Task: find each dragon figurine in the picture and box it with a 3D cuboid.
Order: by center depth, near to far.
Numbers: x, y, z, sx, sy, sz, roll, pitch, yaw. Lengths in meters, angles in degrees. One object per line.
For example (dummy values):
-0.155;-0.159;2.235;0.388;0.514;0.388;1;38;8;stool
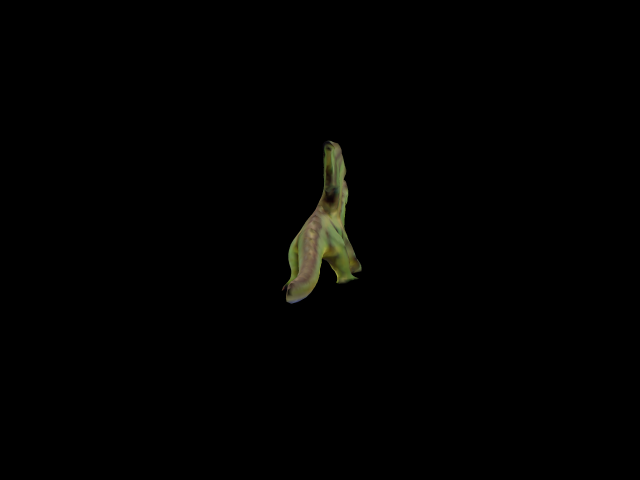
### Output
0.003;-0.043;0.850;0.122;0.242;0.411;0;2;8;dragon figurine
